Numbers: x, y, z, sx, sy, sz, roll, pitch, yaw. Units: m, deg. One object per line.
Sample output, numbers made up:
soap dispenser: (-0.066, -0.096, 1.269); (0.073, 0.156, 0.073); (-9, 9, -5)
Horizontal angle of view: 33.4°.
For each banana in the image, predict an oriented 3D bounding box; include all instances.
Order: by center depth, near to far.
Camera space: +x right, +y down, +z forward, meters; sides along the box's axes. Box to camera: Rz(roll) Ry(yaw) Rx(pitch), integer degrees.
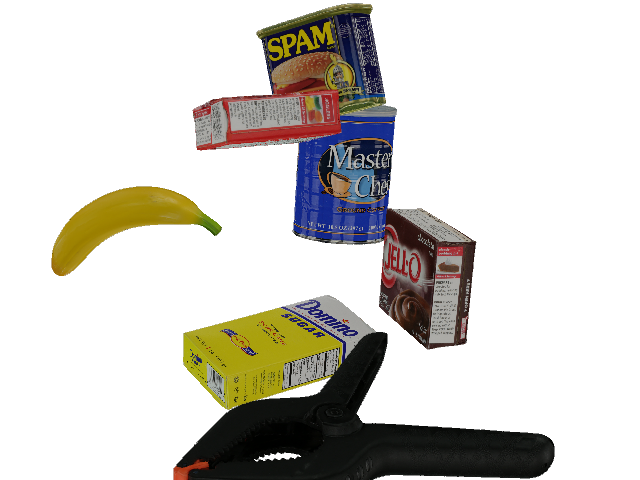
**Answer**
banana: (-0.192, -0.012, 1.013); (0.198, 0.069, 0.037); (-13, 18, 27)

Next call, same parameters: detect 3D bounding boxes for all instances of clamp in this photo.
clamp: (0.006, 0.109, 0.620); (0.209, 0.036, 0.165); (-9, 24, -27)

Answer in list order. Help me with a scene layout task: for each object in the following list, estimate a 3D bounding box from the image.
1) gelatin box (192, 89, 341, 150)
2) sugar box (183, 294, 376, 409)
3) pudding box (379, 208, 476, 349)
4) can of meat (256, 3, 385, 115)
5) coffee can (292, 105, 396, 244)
gelatin box: (-0.036, -0.075, 0.670); (0.073, 0.030, 0.089); (-7, 4, -18)
sugar box: (-0.039, 0.108, 1.073); (0.175, 0.048, 0.093); (-16, 33, -30)
pudding box: (0.085, 0.028, 0.878); (0.039, 0.090, 0.114); (-3, 15, -19)
can of meat: (0.002, -0.148, 0.911); (0.102, 0.084, 0.057); (-9, 3, 35)
coffee can: (0.025, -0.075, 1.139); (0.103, 0.140, 0.103); (4, 12, -1)
